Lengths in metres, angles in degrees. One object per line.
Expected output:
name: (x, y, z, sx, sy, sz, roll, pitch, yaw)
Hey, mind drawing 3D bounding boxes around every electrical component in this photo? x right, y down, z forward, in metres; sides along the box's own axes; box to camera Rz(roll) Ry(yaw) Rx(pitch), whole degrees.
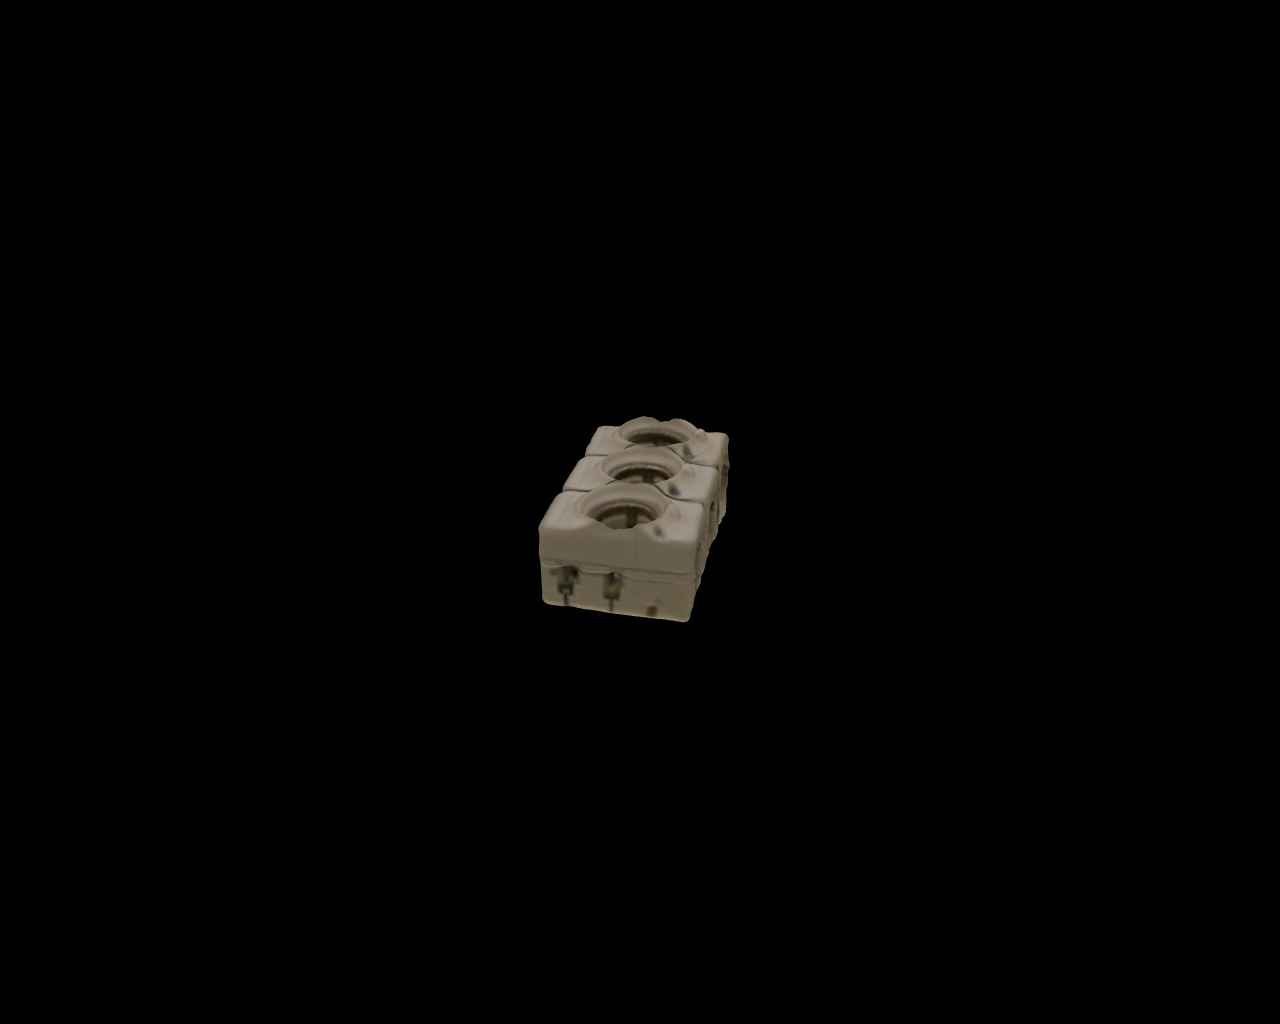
electrical component: (0.001, -0.003, 0.650, 0.089, 0.061, 0.150, 5, 29, 10)
